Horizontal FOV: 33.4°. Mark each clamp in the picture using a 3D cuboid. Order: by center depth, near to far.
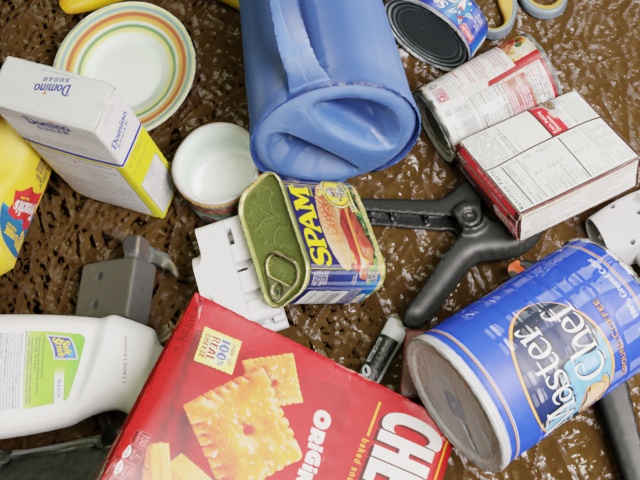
[{"bbox_3d":[0.217,0.094,0.793,0.210,0.036,0.164,34,77,21],"label":"clamp"},{"bbox_3d":[0.117,-0.001,0.842,0.171,0.039,0.120,-17,66,2],"label":"clamp"}]

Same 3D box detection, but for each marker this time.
[{"bbox_3d":[0.033,0.115,0.821,0.020,0.020,0.121,26,75,17],"label":"marker"}]

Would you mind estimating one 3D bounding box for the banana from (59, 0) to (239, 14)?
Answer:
[{"bbox_3d":[-0.140,-0.232,0.971,0.198,0.037,0.069,7,70,11],"label":"banana"}]

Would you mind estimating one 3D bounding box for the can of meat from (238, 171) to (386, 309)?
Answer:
[{"bbox_3d":[-0.005,0.001,0.825,0.058,0.083,0.102,-40,59,41],"label":"can of meat"}]

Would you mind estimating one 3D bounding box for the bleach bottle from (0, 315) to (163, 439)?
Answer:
[{"bbox_3d":[-0.221,0.107,0.796,0.251,0.068,0.102,0,82,-2],"label":"bleach bottle"}]

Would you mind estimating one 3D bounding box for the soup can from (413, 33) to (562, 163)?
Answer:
[{"bbox_3d":[0.136,-0.115,0.869,0.102,0.068,0.068,-28,68,-3],"label":"soup can"}]

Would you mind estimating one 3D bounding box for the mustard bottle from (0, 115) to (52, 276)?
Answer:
[{"bbox_3d":[-0.264,-0.033,0.880,0.058,0.096,0.191,17,72,1],"label":"mustard bottle"}]

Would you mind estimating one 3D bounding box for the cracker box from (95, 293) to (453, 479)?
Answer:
[{"bbox_3d":[-0.030,0.157,0.729,0.213,0.072,0.164,27,55,-3],"label":"cracker box"}]

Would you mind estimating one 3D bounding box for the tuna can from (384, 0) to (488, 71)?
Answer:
[{"bbox_3d":[0.097,-0.182,0.891,0.086,0.086,0.033,31,74,18],"label":"tuna can"}]

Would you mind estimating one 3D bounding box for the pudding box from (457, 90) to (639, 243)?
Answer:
[{"bbox_3d":[0.176,-0.059,0.826,0.113,0.039,0.090,-26,54,-9],"label":"pudding box"}]

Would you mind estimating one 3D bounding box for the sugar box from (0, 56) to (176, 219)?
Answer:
[{"bbox_3d":[-0.180,-0.077,0.841,0.093,0.176,0.048,17,72,13],"label":"sugar box"}]

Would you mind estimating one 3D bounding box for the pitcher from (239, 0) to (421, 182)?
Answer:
[{"bbox_3d":[-0.008,-0.179,0.865,0.144,0.149,0.243,7,56,-27],"label":"pitcher"}]

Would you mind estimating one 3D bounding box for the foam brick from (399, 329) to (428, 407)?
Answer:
[{"bbox_3d":[0.100,0.099,0.800,0.078,0.053,0.051,1,69,7],"label":"foam brick"}]

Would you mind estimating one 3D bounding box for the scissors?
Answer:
[{"bbox_3d":[0.171,-0.268,0.951,0.096,0.016,0.201,1,69,7],"label":"scissors"}]

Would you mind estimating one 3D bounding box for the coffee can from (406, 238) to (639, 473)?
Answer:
[{"bbox_3d":[0.144,0.076,0.720,0.140,0.103,0.103,-30,67,-17],"label":"coffee can"}]
